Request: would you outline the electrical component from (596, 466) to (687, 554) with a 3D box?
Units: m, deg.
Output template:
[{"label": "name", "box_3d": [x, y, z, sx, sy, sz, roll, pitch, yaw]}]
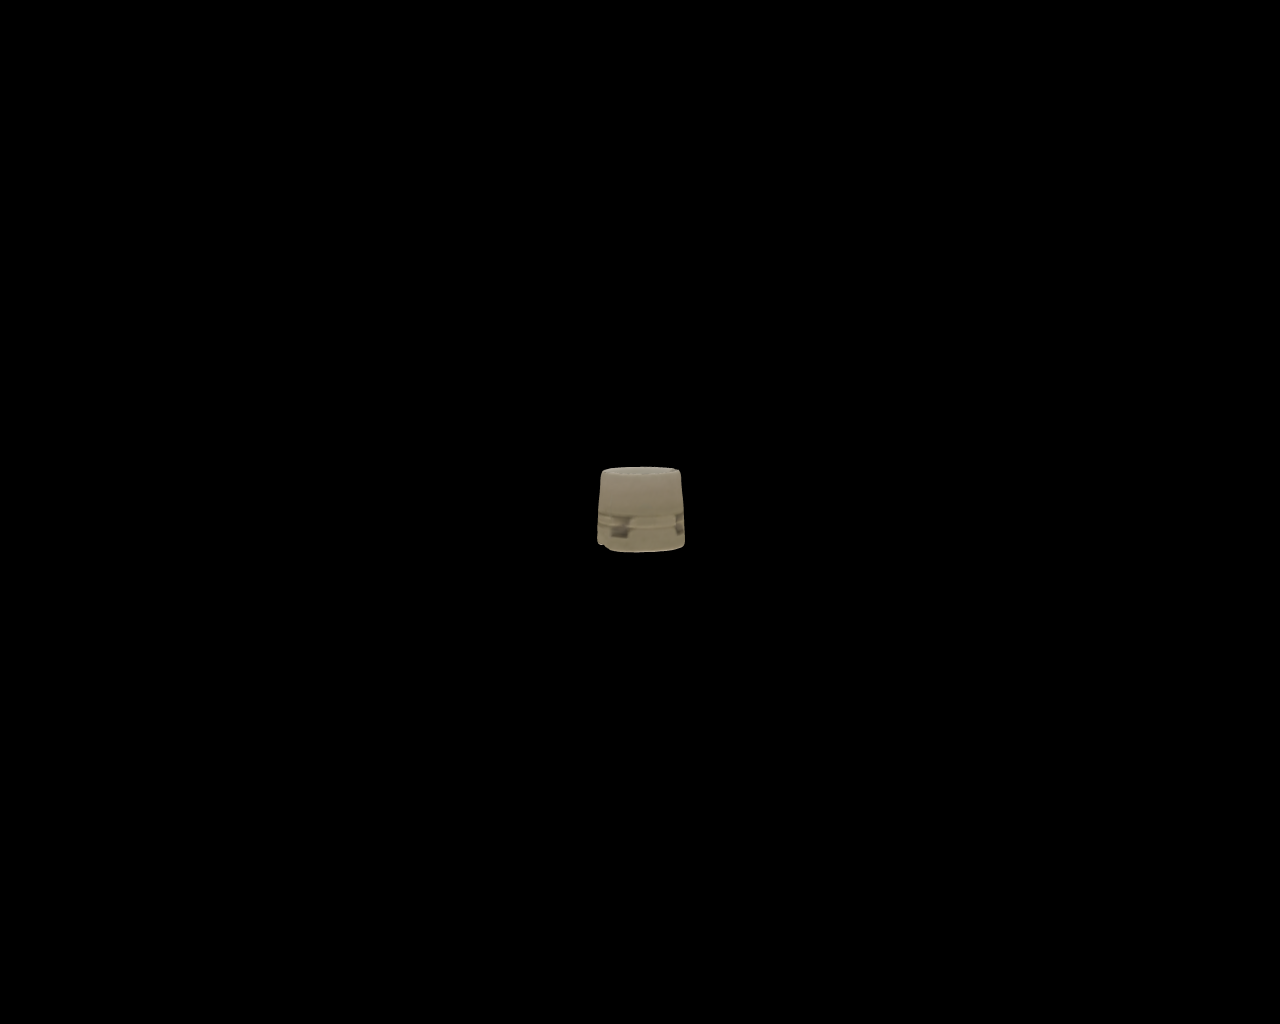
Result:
[{"label": "electrical component", "box_3d": [0.001, -0.003, 0.650, 0.055, 0.047, 0.055, 0, 8, 0]}]
